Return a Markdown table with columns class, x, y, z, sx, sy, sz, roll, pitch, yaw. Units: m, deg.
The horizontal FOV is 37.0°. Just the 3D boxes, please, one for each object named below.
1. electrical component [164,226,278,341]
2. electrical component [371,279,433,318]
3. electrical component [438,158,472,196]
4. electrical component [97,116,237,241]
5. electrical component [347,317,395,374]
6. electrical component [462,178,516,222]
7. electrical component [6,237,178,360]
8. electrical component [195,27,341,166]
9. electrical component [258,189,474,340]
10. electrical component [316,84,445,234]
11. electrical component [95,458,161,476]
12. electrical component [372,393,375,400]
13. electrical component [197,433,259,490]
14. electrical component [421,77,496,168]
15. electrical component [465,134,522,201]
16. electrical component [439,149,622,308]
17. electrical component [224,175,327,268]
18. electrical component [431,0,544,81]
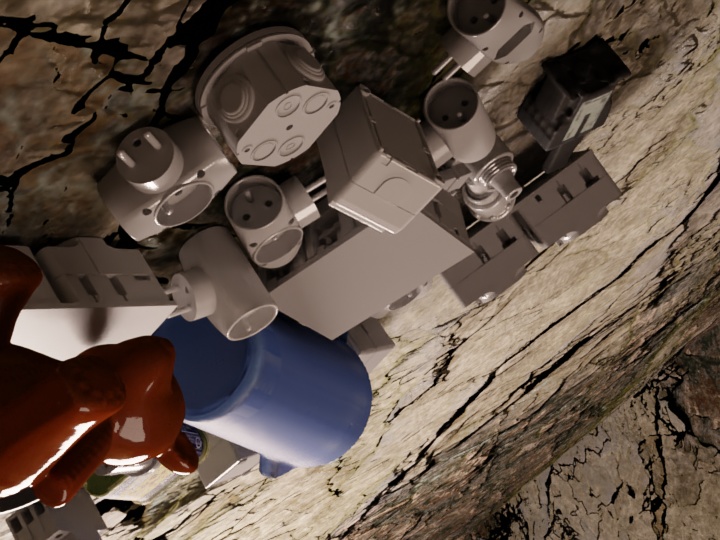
| class | x | y | z | sx | sy | sz | roll | pitch | yaw |
| --- | --- | --- | --- | --- | --- | --- | --- | --- | --- |
| electrical component | -0.113 | 0.015 | 0.795 | 0.079 | 0.077 | 0.043 | -19 | 154 | -34 |
| electrical component | 0.022 | 0.022 | 1.064 | 0.077 | 0.044 | 0.079 | -6 | 146 | -52 |
| electrical component | 0.056 | -0.074 | 0.907 | 0.055 | 0.048 | 0.066 | -23 | 158 | -48 |
| electrical component | -0.124 | -0.062 | 0.658 | 0.077 | 0.044 | 0.079 | -35 | 160 | -1 |
| electrical component | -0.023 | 0.086 | 1.108 | 0.061 | 0.061 | 0.096 | -8 | 146 | -48 |
| electrical component | 0.115 | -0.075 | 0.998 | 0.048 | 0.048 | 0.062 | -38 | 152 | 8 |
| electrical component | -0.225 | 0.034 | 0.691 | 0.105 | 0.060 | 0.186 | -45 | 157 | 24 |
| electrical component | -0.056 | -0.105 | 0.660 | 0.080 | 0.051 | 0.080 | -30 | 159 | -13 |
| electrical component | 0.001 | -0.019 | 0.859 | 0.150 | 0.061 | 0.089 | -33 | 136 | 26 |
| electrical component | 0.009 | -0.080 | 0.764 | 0.062 | 0.096 | 0.061 | 25 | 122 | -32 |
| electrical component | -0.204 | 0.137 | 0.921 | 0.080 | 0.080 | 0.051 | -45 | 152 | 23 |
| electrical component | -0.056 | 0.157 | 1.219 | 0.109 | 0.056 | 0.109 | -43 | 158 | 20 |
| electrical component | -0.142 | 0.191 | 1.167 | 0.062 | 0.061 | 0.096 | -13 | 158 | -45 |
| electrical component | 0.066 | -0.107 | 0.853 | 0.079 | 0.043 | 0.077 | -37 | 159 | 5 |
| electrical component | 0.117 | -0.089 | 0.944 | 0.043 | 0.062 | 0.043 | -31 | 159 | -13 |
| electrical component | 0.162 | -0.039 | 1.071 | 0.186 | 0.060 | 0.105 | -36 | -177 | 3 |
| electrical component | -0.056 | -0.044 | 0.801 | 0.079 | 0.044 | 0.077 | -32 | 159 | -6 |
| electrical component | 0.083 | -0.163 | 0.757 | 0.079 | 0.043 | 0.077 | -42 | 158 | 19 |
